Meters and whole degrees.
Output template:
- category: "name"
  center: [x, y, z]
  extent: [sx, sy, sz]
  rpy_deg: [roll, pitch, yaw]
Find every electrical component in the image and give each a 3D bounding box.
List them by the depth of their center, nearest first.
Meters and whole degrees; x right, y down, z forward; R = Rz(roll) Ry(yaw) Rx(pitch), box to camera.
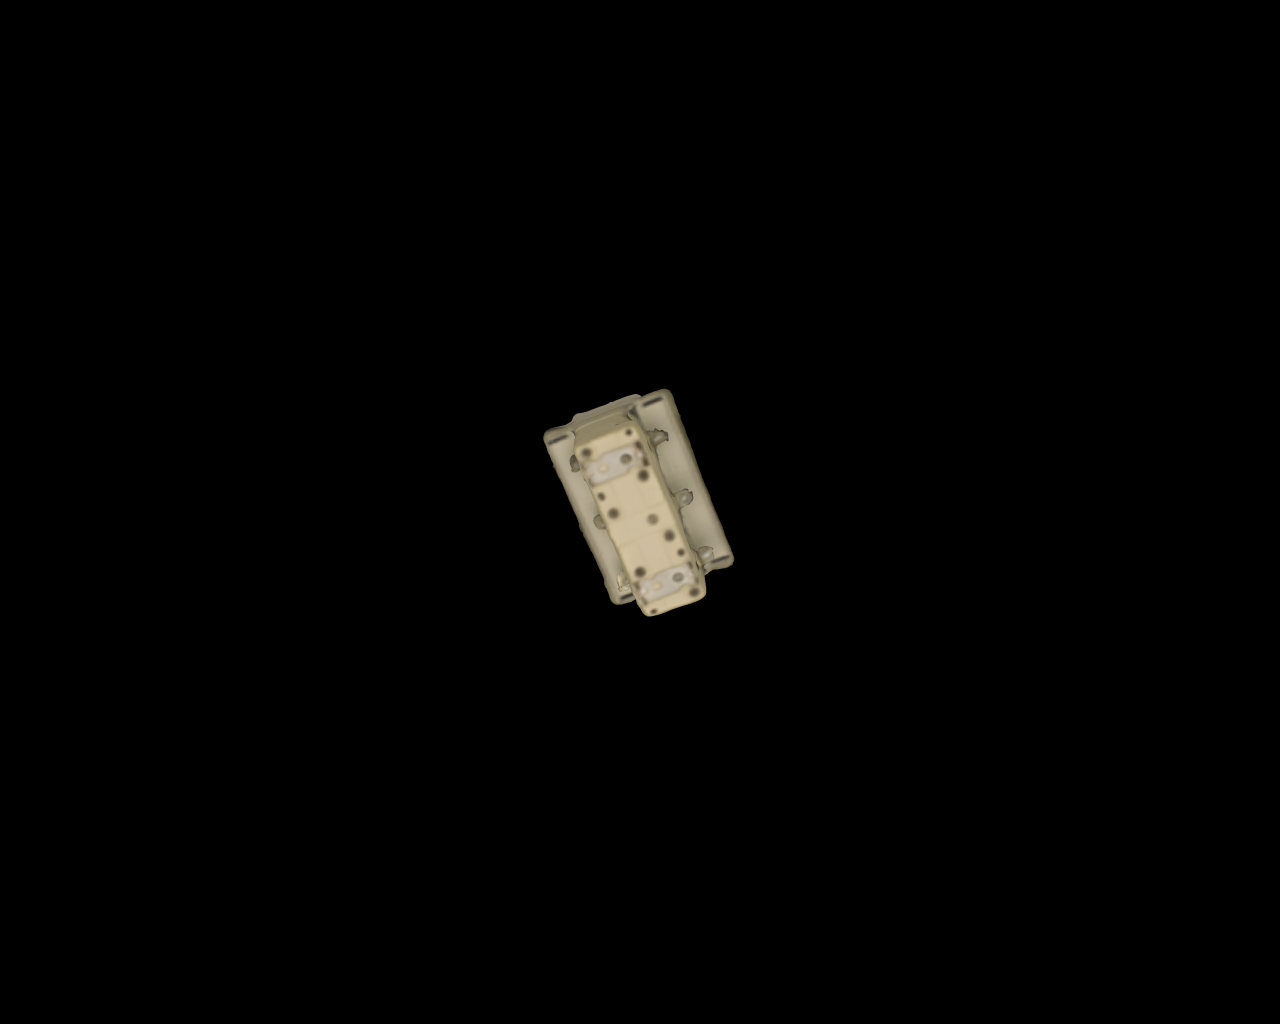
- category: "electrical component"
  center: [0.001, -0.003, 0.650]
  extent: [0.079, 0.121, 0.063]
  rpy_deg: [-19, 20, 7]
